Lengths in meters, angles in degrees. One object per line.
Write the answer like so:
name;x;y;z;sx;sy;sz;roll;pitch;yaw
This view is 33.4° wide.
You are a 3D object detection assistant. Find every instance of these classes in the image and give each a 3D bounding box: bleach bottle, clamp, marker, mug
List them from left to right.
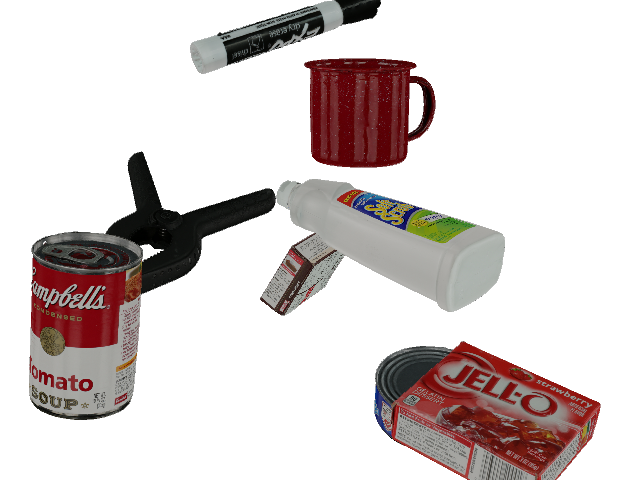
clamp;-0.161;-0.017;1.059;0.165;0.036;0.209;20;40;17
marker;-0.018;-0.124;0.626;0.121;0.020;0.020;-22;8;-20
mug;0.043;-0.108;0.894;0.117;0.081;0.093;-7;16;-26
bleach bottle;0.053;-0.010;1.071;0.251;0.068;0.102;22;29;34

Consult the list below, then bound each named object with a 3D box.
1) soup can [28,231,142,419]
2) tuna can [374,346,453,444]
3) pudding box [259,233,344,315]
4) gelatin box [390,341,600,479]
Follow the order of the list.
soup can;-0.150;0.053;0.676;0.068;0.102;0.068;6;19;-2
tuna can;0.082;0.115;0.780;0.086;0.034;0.086;1;30;-1
pudding box;-0.013;0.032;1.271;0.039;0.090;0.113;38;32;11
gelatin box;0.094;0.097;0.577;0.089;0.030;0.073;24;37;30
